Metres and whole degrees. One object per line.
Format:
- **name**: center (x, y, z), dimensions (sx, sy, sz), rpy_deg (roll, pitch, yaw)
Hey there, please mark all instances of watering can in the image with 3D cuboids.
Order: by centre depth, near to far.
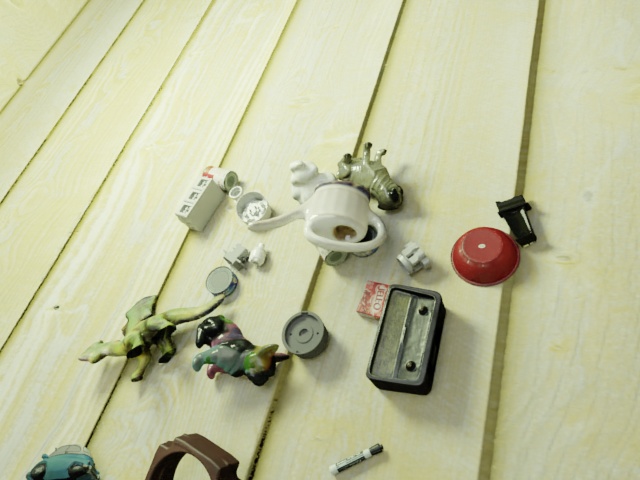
- **watering can**: center (0.004, -0.067, 1.329), dimensions (0.348, 0.101, 0.230), rpy_deg (10, 44, 2)

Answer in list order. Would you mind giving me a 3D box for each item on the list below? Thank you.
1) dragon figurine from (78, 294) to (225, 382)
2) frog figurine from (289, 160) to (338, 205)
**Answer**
- **dragon figurine**: center (-0.469, 0.227, 1.424), dimensions (0.413, 0.119, 0.246), rpy_deg (-35, 42, -14)
- **frog figurine**: center (-0.018, -0.157, 1.451), dimensions (0.137, 0.156, 0.125), rpy_deg (-10, 55, 18)
